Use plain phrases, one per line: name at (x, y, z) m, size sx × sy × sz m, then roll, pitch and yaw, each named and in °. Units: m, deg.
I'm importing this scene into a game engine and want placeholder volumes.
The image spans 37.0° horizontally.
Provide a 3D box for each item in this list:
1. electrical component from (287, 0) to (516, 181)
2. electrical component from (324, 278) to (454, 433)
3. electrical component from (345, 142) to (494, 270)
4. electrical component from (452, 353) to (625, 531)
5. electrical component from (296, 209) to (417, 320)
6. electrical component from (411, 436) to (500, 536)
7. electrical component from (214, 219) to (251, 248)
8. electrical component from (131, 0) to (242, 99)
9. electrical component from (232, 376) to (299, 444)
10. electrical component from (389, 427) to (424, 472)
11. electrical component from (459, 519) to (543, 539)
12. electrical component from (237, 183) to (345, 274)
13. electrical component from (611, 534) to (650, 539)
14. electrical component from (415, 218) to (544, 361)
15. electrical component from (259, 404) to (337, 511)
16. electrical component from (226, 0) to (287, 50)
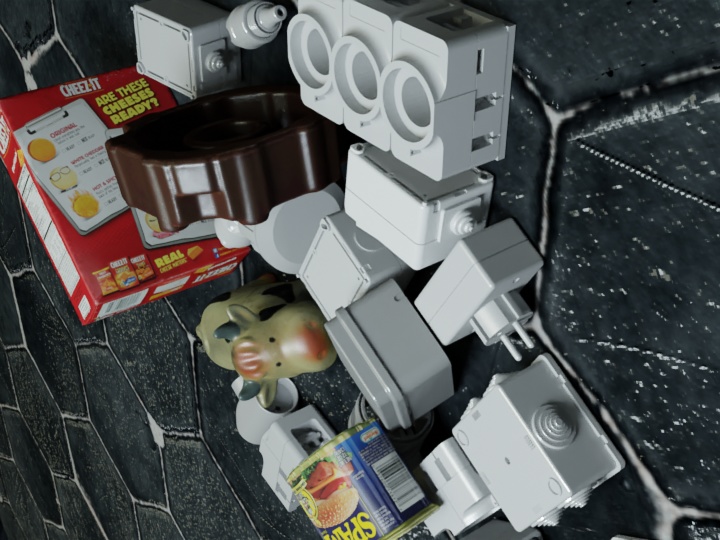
electrical component at (0.022, -0.129, 0.687) m, size 0.150 × 0.062 × 0.089 m, roll 36°, pitch 137°, yaw 42°
electrical component at (0.022, 0.065, 0.772) m, size 0.078 × 0.057 × 0.113 m, roll 56°, pitch 174°, yaw 19°
electrical component at (0.041, -0.043, 0.711) m, size 0.096 × 0.062 × 0.061 m, roll 41°, pitch 140°, yaw 37°
electrical component at (0.114, 0.117, 0.713) m, size 0.099 × 0.048 × 0.099 m, roll 57°, pitch 150°, yaw 17°
electrical component at (0.000, 0.000, 0.803) m, size 0.061 × 0.061 × 0.096 m, roll 56°, pitch 147°, yaw 19°
electrical component at (0.077, 0.157, 0.794) m, size 0.055 × 0.050 × 0.089 m, roll 57°, pitch 148°, yaw 17°
electrical component at (-0.110, -0.040, 0.968) m, size 0.043 × 0.043 × 0.062 m, roll 60°, pitch 150°, yaw 12°
electrical component at (-0.138, -0.189, 0.905) m, size 0.096 × 0.061 × 0.061 m, roll 30°, pitch 133°, yaw 36°
electrical component at (-0.100, 0.122, 1.055) m, size 0.079 × 0.043 × 0.077 m, roll 57°, pitch 148°, yaw 17°
electrical component at (0.008, 0.169, 0.899) m, size 0.061 × 0.061 × 0.096 m, roll 60°, pitch 148°, yaw 13°
electrical component at (0.091, 0.230, 0.775) m, size 0.061 × 0.096 × 0.061 m, roll -7°, pitch 103°, yaw 58°
electrical component at (-0.053, -0.041, 0.843) m, size 0.051 × 0.080 × 0.080 m, roll 33°, pitch 135°, yaw 52°
electrical component at (0.186, 0.219, 0.665) m, size 0.100 × 0.048 × 0.099 m, roll -9°, pitch 101°, yaw 58°
electrical component at (0.086, 0.024, 0.698) m, size 0.075 × 0.047 × 0.083 m, roll 56°, pitch 148°, yaw 17°
electrical component at (-0.058, 0.175, 1.017) m, size 0.055 × 0.050 × 0.089 m, roll 48°, pitch 144°, yaw 29°
electrical component at (-0.076, -0.191, 0.826) m, size 0.061 × 0.035 × 0.035 m, roll -3°, pitch 107°, yaw 56°
